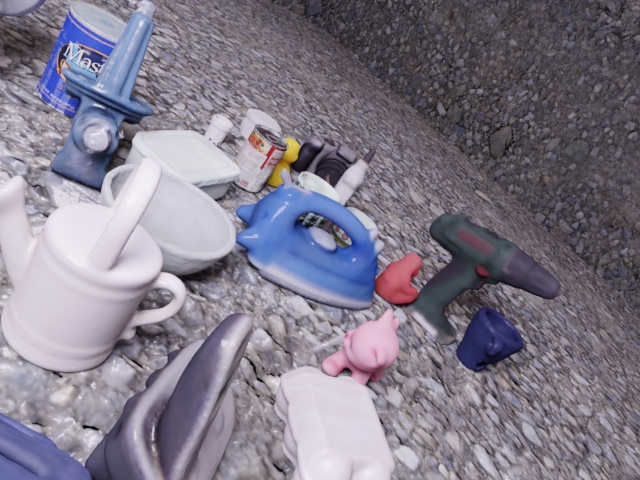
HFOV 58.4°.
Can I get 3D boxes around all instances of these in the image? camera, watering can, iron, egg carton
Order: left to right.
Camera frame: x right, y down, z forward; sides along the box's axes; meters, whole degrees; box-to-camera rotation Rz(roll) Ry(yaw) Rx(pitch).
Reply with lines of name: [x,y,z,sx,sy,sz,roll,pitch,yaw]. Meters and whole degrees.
watering can: [-0.193,0.011,0.484,0.173,0.194,0.100,17,30,-38]
iron: [0.008,0.003,0.844,0.259,0.141,0.118,27,25,-22]
camera: [0.018,-0.155,1.202,0.143,0.100,0.137,35,23,-5]
egg carton: [0.011,0.199,0.577,0.107,0.069,0.150,22,27,-30]

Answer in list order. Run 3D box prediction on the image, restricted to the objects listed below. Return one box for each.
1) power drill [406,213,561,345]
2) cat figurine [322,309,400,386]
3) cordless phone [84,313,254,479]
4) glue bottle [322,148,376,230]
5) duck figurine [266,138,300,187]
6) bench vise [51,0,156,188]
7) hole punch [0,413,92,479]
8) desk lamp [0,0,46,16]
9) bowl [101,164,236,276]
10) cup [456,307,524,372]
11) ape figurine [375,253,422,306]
power drill: [0.253,0.074,0.969,0.229,0.208,0.076,46,25,21]
cat figurine: [0.067,0.133,0.716,0.067,0.117,0.128,43,24,14]
cordless phone: [-0.087,0.117,0.447,0.094,0.185,0.147,35,23,-5]
glue bottle: [0.049,-0.096,1.045,0.037,0.173,0.078,35,23,-3]
duck figurine: [-0.074,-0.154,1.092,0.077,0.086,0.104,36,23,-3]
bench vise: [-0.254,-0.185,0.730,0.122,0.219,0.207,12,33,-44]
hole punch: [-0.202,0.148,0.347,0.109,0.091,0.101,34,23,-7]
desk lamp: [-0.421,-0.283,0.688,0.118,0.213,0.203,27,25,-21]
bowl: [-0.189,-0.011,0.682,0.168,0.074,0.167,30,24,-15]
cup: [0.271,0.178,0.945,0.091,0.095,0.118,39,23,5]
ape figurine: [0.141,0.062,0.983,0.076,0.092,0.077,20,29,-34]
